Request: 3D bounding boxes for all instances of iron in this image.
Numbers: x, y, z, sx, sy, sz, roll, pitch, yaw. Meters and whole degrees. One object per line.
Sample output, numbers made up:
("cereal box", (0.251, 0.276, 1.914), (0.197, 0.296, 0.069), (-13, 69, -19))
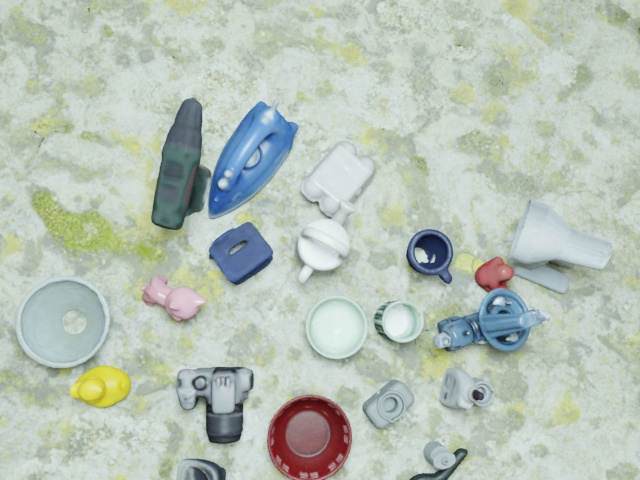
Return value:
("iron", (-0.145, -0.159, 1.117), (0.118, 0.141, 0.258), (32, 80, -1))

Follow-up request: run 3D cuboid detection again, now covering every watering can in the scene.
("watering can", (0.008, 0.003, 1.085), (0.101, 0.194, 0.173), (10, 81, -4))

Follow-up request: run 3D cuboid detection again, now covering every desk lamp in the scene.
("desk lamp", (0.452, 0.015, 1.123), (0.203, 0.213, 0.118), (22, 81, -3))

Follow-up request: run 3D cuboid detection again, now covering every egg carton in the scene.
("egg carton", (0.039, -0.124, 1.169), (0.107, 0.069, 0.150), (39, 80, 0))

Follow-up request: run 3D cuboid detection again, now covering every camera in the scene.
("camera", (-0.195, 0.308, 1.069), (0.143, 0.100, 0.137), (0, 82, -6))

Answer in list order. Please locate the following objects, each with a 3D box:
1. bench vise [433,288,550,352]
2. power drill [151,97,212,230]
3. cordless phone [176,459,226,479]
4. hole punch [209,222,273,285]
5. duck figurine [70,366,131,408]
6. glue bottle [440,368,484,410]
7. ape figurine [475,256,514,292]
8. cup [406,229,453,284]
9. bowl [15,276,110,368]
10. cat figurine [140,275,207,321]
("bench vise", (0.330, 0.173, 1.085), (0.207, 0.219, 0.121), (-35, 87, -9))
("power drill", (-0.254, -0.126, 1.067), (0.075, 0.208, 0.230), (12, 81, -4))
("cordless phone", (-0.219, 0.473, 1.001), (0.094, 0.185, 0.148), (2, 82, -6))
("hole punch", (-0.156, 0.025, 1.116), (0.109, 0.091, 0.101), (-36, 87, -10))
("duck figurine", (-0.408, 0.274, 1.057), (0.104, 0.086, 0.077), (-2, 82, -6))
("glue bottle", (0.273, 0.288, 1.087), (0.037, 0.173, 0.078), (16, 81, -3))
("ape figurine", (0.363, 0.071, 1.167), (0.076, 0.092, 0.078), (11, 81, -4))
("cup", (0.219, 0.040, 1.154), (0.092, 0.095, 0.118), (-34, 87, -9))
("bowl", (-0.470, 0.152, 1.073), (0.167, 0.074, 0.167), (1, 82, -6))
("cat figurine", (-0.277, 0.111, 1.078), (0.128, 0.117, 0.067), (23, 80, -2))
